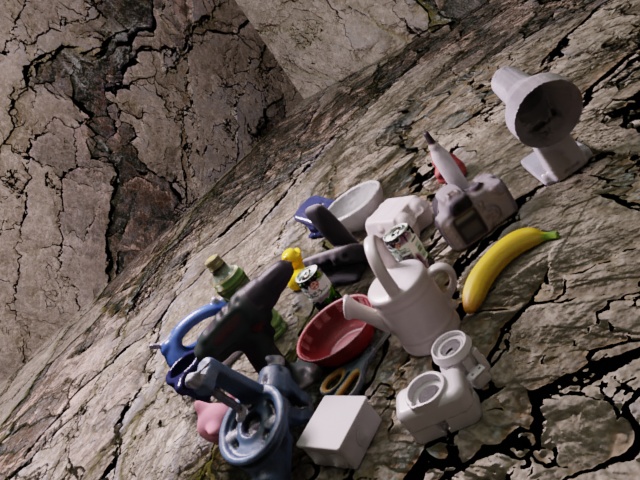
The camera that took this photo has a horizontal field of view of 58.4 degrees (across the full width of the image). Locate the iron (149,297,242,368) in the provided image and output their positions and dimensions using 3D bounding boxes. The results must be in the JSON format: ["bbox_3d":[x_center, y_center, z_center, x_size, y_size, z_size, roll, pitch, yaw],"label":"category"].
[{"bbox_3d":[-0.245,0.205,1.275,0.258,0.142,0.118,-43,21,-15],"label":"iron"}]

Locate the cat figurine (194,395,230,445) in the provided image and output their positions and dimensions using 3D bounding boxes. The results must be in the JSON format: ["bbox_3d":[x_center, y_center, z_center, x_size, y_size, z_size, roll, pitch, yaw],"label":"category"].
[{"bbox_3d":[-0.157,0.296,0.956,0.067,0.118,0.128,-27,22,26],"label":"cat figurine"}]

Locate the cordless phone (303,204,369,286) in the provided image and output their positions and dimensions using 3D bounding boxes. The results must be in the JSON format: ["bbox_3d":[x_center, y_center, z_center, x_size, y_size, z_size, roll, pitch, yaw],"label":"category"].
[{"bbox_3d":[0.011,0.004,1.222,0.147,0.185,0.094,-21,25,38],"label":"cordless phone"}]

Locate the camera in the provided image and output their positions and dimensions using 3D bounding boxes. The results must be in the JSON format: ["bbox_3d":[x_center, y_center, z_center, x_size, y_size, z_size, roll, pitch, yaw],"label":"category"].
[{"bbox_3d":[0.269,-0.070,1.076,0.143,0.101,0.136,-36,20,4],"label":"camera"}]

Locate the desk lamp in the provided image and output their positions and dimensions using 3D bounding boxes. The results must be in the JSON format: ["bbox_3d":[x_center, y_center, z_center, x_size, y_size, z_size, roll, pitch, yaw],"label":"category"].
[{"bbox_3d":[0.386,-0.207,1.014,0.118,0.214,0.203,-33,20,11],"label":"desk lamp"}]

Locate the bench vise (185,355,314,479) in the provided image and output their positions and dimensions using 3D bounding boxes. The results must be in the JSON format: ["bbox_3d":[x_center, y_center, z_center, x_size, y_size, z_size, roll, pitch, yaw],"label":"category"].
[{"bbox_3d":[-0.112,0.239,0.854,0.121,0.220,0.207,-34,20,8],"label":"bench vise"}]

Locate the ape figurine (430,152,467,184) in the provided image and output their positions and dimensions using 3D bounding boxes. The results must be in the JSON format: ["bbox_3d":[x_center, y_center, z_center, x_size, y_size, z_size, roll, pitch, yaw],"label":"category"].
[{"bbox_3d":[0.283,-0.174,1.298,0.078,0.092,0.076,-44,21,-18],"label":"ape figurine"}]

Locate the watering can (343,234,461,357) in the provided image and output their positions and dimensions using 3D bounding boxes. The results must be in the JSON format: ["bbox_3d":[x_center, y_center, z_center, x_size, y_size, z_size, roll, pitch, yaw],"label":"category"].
[{"bbox_3d":[0.115,0.079,0.864,0.173,0.194,0.100,-37,20,-1],"label":"watering can"}]

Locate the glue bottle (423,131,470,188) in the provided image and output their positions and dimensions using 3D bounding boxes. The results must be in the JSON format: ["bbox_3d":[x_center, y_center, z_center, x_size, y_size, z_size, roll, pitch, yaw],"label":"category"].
[{"bbox_3d":[0.258,-0.151,1.168,0.037,0.173,0.078,-34,20,10],"label":"glue bottle"}]

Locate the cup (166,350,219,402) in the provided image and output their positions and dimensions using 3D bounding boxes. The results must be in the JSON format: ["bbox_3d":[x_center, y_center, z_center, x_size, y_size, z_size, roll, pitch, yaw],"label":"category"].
[{"bbox_3d":[-0.252,0.292,1.161,0.091,0.095,0.117,-33,20,11],"label":"cup"}]

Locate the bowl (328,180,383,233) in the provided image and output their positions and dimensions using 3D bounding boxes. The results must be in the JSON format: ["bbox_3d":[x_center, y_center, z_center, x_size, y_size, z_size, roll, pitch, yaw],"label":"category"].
[{"bbox_3d":[0.095,-0.070,1.411,0.167,0.075,0.167,-32,20,14],"label":"bowl"}]

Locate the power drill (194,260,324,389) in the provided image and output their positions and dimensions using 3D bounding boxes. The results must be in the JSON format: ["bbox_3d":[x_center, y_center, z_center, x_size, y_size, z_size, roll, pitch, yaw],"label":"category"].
[{"bbox_3d":[-0.090,0.169,0.990,0.229,0.209,0.075,-36,20,4],"label":"power drill"}]

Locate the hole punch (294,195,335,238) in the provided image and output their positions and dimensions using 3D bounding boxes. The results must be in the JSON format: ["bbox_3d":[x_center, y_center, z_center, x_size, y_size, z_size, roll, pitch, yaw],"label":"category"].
[{"bbox_3d":[0.002,-0.069,1.543,0.100,0.091,0.109,-9,34,53],"label":"hole punch"}]

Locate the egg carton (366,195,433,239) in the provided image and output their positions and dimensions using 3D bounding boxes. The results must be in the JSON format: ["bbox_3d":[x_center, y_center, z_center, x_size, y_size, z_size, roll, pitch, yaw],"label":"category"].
[{"bbox_3d":[0.167,-0.041,1.232,0.107,0.069,0.150,-47,22,-25],"label":"egg carton"}]

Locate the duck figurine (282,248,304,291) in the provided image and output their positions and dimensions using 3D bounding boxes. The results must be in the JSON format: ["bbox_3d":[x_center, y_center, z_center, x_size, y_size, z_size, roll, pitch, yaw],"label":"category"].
[{"bbox_3d":[-0.059,0.062,1.361,0.077,0.086,0.104,-25,23,31],"label":"duck figurine"}]
